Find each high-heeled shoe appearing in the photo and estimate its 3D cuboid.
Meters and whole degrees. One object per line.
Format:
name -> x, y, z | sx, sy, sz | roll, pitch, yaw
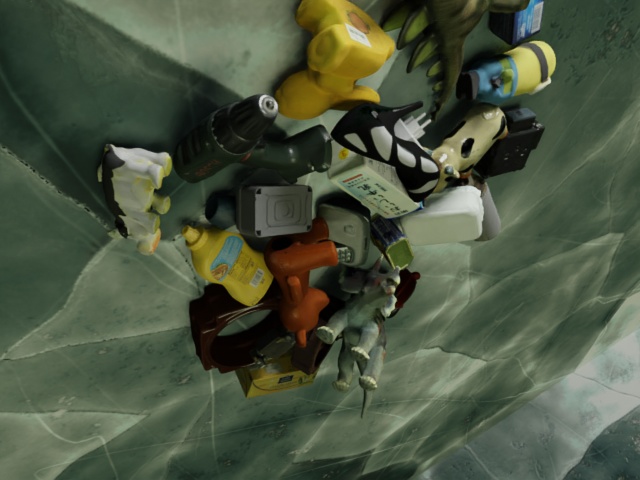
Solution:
high-heeled shoe -> 0.100, -0.113, 0.825 | 0.145, 0.086, 0.248 | -25, 141, -6

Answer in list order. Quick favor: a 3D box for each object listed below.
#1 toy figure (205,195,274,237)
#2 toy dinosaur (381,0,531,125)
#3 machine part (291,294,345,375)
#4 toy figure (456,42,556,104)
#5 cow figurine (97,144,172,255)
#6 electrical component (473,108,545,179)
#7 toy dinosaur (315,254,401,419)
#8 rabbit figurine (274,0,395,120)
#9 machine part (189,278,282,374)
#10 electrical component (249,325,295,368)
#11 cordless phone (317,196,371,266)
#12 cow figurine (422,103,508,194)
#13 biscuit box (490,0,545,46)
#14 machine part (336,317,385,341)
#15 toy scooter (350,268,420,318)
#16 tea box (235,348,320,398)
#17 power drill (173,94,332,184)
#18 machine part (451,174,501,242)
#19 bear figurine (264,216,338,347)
toy figure -> -0.115, -0.035, 0.892 | 0.154, 0.064, 0.057 | 15, 93, -40
toy dinosaur -> 0.179, -0.335, 0.746 | 0.199, 0.105, 0.470 | -27, 146, 4
machine part -> -0.001, 0.202, 1.163 | 0.179, 0.056, 0.179 | -56, 163, -27
toy figure -> 0.320, -0.282, 0.912 | 0.180, 0.082, 0.089 | -14, 140, -19
cow figurine -> -0.265, -0.051, 0.754 | 0.098, 0.068, 0.167 | 14, 126, -5
electrical component -> 0.372, -0.194, 1.060 | 0.115, 0.058, 0.134 | -18, 140, -21
toy dinosaur -> 0.092, 0.196, 1.117 | 0.192, 0.131, 0.404 | -55, 154, -36
rabbit figurine -> 0.009, -0.235, 0.745 | 0.162, 0.122, 0.173 | 0, 146, -47
machine part -> -0.148, 0.165, 1.059 | 0.201, 0.087, 0.201 | -15, 137, -21
electrical component -> -0.090, 0.208, 1.039 | 0.102, 0.045, 0.078 | -35, 140, 2
cordless phone -> -0.002, -0.003, 0.988 | 0.184, 0.089, 0.146 | -15, 139, -12
cow figurine -> 0.247, -0.159, 0.947 | 0.195, 0.085, 0.127 | -47, 161, 3
biscuit box -> 0.294, -0.392, 0.789 | 0.059, 0.063, 0.202 | -28, 142, -8
machine part -> 0.093, 0.199, 1.302 | 0.139, 0.039, 0.084 | -17, 131, -17
toy scooter -> 0.159, 0.112, 1.224 | 0.135, 0.075, 0.183 | -46, 143, 17
tea box -> -0.098, 0.283, 1.209 | 0.169, 0.098, 0.068 | -2, 131, -31
power drill -> -0.077, -0.128, 0.734 | 0.232, 0.086, 0.207 | -16, 176, 41
machine part -> 0.337, -0.065, 1.155 | 0.079, 0.079, 0.243 | -37, 142, 5
bear figurine -> -0.022, 0.078, 0.929 | 0.132, 0.120, 0.195 | -18, 121, 0
